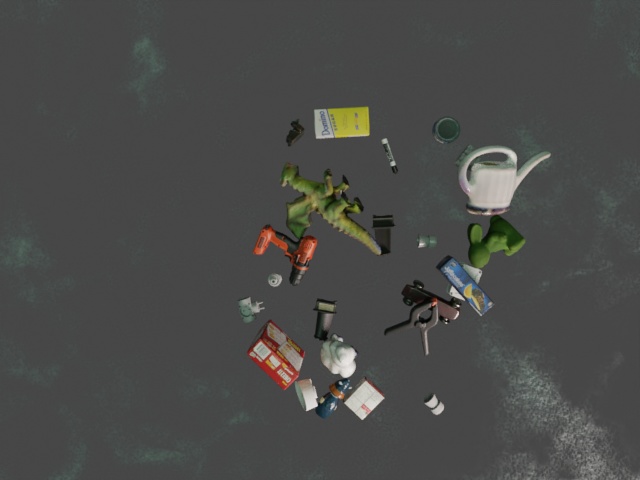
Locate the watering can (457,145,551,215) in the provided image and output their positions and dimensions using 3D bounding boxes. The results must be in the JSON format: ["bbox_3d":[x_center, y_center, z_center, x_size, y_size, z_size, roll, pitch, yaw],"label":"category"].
[{"bbox_3d":[0.581,-0.188,1.634,0.348,0.105,0.221,-4,109,-21],"label":"watering can"}]

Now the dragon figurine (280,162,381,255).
[{"bbox_3d":[0.005,-0.085,1.682,0.241,0.123,0.410,-28,91,20],"label":"dragon figurine"}]

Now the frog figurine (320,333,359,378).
[{"bbox_3d":[0.061,0.381,1.658,0.122,0.160,0.137,-30,93,5],"label":"frog figurine"}]
